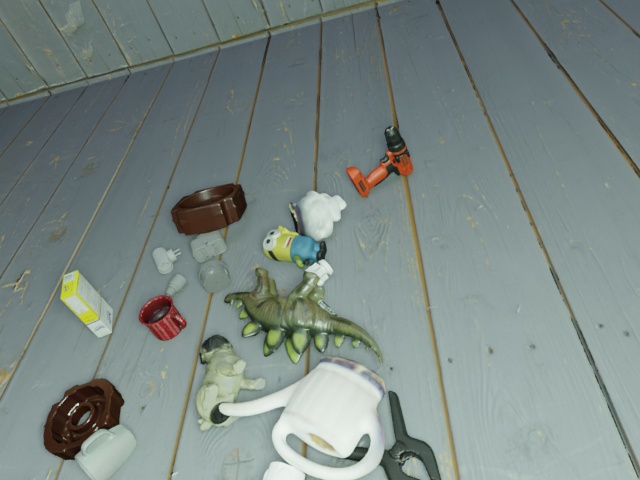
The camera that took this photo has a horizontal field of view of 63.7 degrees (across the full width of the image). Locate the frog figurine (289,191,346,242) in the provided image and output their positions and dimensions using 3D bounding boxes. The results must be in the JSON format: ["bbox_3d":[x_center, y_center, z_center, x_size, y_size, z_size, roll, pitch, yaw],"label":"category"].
[{"bbox_3d":[0.004,-0.072,1.432,0.160,0.139,0.121,-17,-17,-9],"label":"frog figurine"}]

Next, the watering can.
[{"bbox_3d":[-0.019,0.318,0.997,0.349,0.102,0.228,14,47,34],"label":"watering can"}]
